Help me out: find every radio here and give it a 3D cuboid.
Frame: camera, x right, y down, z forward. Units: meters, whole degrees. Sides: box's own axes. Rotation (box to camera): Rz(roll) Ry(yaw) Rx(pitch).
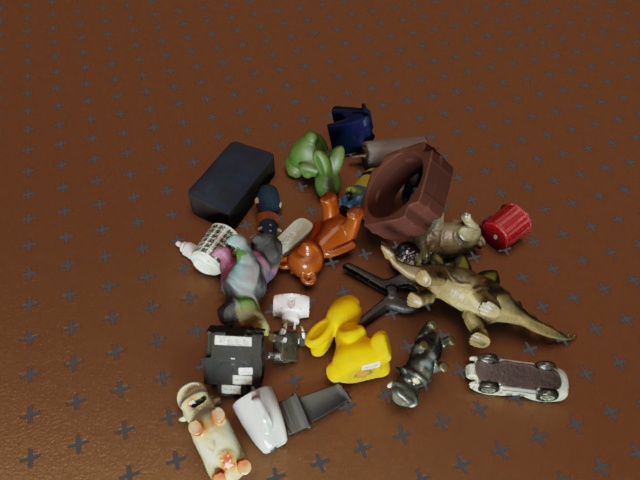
[{"bbox_3d":[-0.221,-0.143,1.356,0.131,0.073,0.229,21,53,14],"label":"radio"}]

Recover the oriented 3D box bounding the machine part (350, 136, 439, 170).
[{"bbox_3d":[0.202,-0.233,1.440,0.243,0.079,0.079,-6,53,-7],"label":"machine part"}]

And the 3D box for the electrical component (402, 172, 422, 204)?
[{"bbox_3d":[0.250,-0.141,1.347,0.075,0.119,0.048,2,53,2],"label":"electrical component"}]

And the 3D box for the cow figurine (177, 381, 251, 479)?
[{"bbox_3d":[-0.197,0.343,0.971,0.085,0.127,0.195,-27,73,-20],"label":"cow figurine"}]

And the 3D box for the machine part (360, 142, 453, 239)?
[{"bbox_3d":[0.195,-0.107,1.223,0.087,0.201,0.201,30,66,-29],"label":"machine part"}]

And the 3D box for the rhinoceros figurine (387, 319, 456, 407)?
[{"bbox_3d":[0.196,0.243,1.062,0.073,0.112,0.190,42,45,-2],"label":"rhinoceros figurine"}]

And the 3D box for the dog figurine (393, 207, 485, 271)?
[{"bbox_3d":[0.274,0.025,1.249,0.172,0.121,0.190,26,70,20],"label":"dog figurine"}]

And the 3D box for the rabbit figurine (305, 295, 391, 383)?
[{"bbox_3d":[0.055,0.198,1.090,0.162,0.121,0.173,-16,60,5],"label":"rabbit figurine"}]

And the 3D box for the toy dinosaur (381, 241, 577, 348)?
[{"bbox_3d":[0.333,0.121,1.127,0.471,0.105,0.198,31,30,3],"label":"toy dinosaur"}]

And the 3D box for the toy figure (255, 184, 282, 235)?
[{"bbox_3d":[-0.125,-0.064,1.310,0.064,0.057,0.154,-7,57,6],"label":"toy figure"}]

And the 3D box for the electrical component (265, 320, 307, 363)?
[{"bbox_3d":[-0.065,0.207,1.085,0.045,0.102,0.078,-14,63,32],"label":"electrical component"}]

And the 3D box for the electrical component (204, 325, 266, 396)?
[{"bbox_3d":[-0.165,0.236,1.043,0.115,0.058,0.134,5,96,2],"label":"electrical component"}]

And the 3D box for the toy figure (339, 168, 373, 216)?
[{"bbox_3d":[0.111,-0.115,1.346,0.089,0.082,0.180,34,61,23],"label":"toy figure"}]

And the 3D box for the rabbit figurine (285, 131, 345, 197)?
[{"bbox_3d":[0.009,-0.185,1.367,0.121,0.159,0.170,-20,71,-28],"label":"rabbit figurine"}]

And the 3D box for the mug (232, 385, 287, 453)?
[{"bbox_3d":[-0.101,0.330,0.987,0.081,0.109,0.107,-23,70,-24],"label":"mug"}]

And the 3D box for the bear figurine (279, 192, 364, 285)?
[{"bbox_3d":[-0.002,0.000,1.226,0.120,0.131,0.196,34,52,30],"label":"bear figurine"}]

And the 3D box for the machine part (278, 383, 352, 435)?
[{"bbox_3d":[-0.009,0.317,1.039,0.139,0.039,0.084,-17,51,-13],"label":"machine part"}]

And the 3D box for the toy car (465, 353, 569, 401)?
[{"bbox_3d":[0.394,0.277,1.079,0.202,0.056,0.073,7,59,4],"label":"toy car"}]

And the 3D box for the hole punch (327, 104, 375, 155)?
[{"bbox_3d":[0.082,-0.291,1.450,0.116,0.142,0.092,6,50,19],"label":"hole punch"}]

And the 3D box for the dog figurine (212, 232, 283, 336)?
[{"bbox_3d":[-0.141,0.103,1.141,0.191,0.108,0.219,-3,72,-46],"label":"dog figurine"}]
